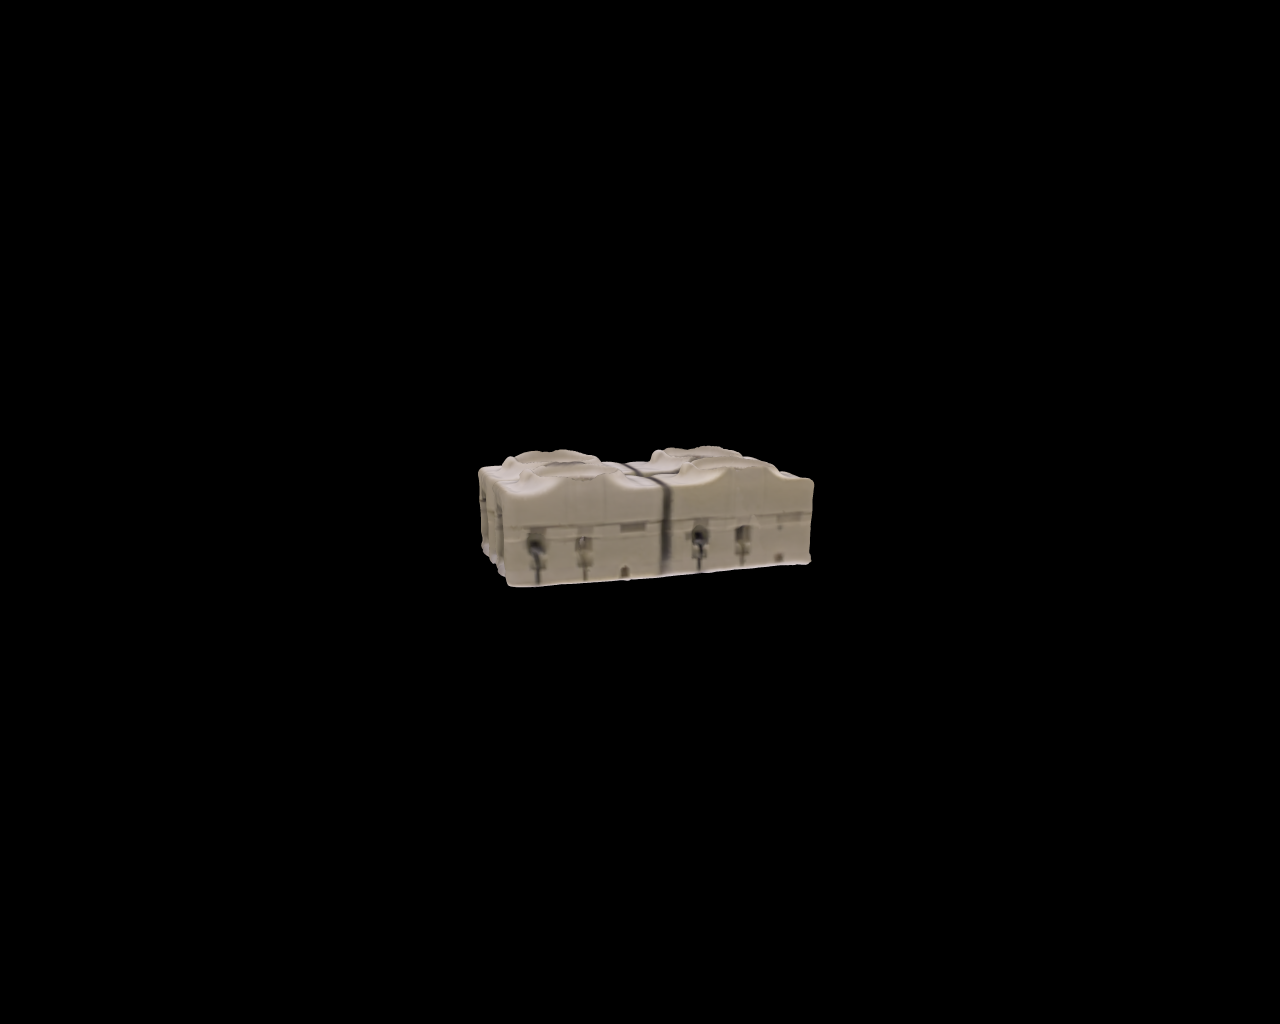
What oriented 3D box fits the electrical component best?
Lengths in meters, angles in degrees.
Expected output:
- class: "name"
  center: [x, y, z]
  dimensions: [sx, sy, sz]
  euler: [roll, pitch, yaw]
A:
- class: "electrical component"
  center: [0.001, -0.003, 0.650]
  dimensions: [0.186, 0.060, 0.105]
  euler: [-3, 12, -16]
